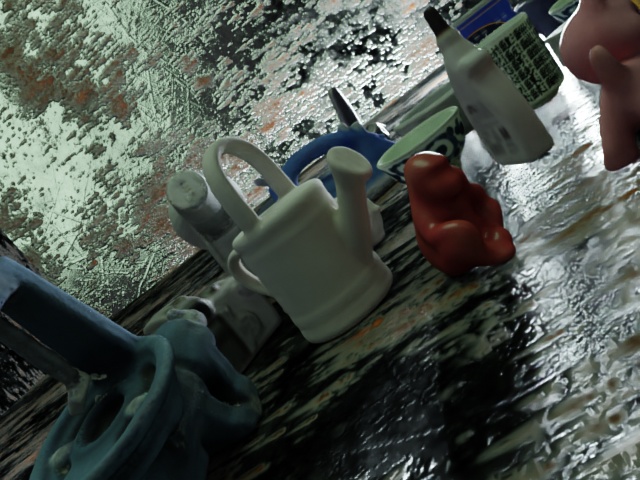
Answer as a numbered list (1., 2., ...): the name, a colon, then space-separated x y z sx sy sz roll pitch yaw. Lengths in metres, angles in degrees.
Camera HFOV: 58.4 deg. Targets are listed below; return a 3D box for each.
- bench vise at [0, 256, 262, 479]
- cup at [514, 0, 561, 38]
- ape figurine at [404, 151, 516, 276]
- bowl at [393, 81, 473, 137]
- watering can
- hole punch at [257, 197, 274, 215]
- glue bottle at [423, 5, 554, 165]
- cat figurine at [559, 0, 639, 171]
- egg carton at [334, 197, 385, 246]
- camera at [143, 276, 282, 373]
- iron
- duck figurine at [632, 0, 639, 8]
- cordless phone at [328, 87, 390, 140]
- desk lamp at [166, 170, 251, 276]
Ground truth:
1. bench vise: -0.150 0.092 0.392 0.121 0.220 0.207 -38 10 1
2. cup: 0.398 -0.392 1.009 0.092 0.095 0.117 -39 10 -6
3. ape figurine: 0.095 -0.024 0.421 0.078 0.092 0.076 -44 12 -32
4. bowl: 0.197 -0.191 0.869 0.167 0.075 0.167 -37 10 8
5. watering can: -0.024 -0.016 0.511 0.173 0.194 0.101 -36 10 11
6. hole punch: -0.051 -0.046 1.055 0.109 0.091 0.101 -41 10 -15
7. glue bottle: 0.153 -0.150 0.550 0.037 0.173 0.078 -39 10 -4
8. cat figurine: 0.209 -0.128 0.408 0.067 0.118 0.128 -30 13 38
9. egg carton: 0.006 0.002 0.687 0.150 0.069 0.107 -27 15 49
10. camera: -0.140 0.110 0.630 0.136 0.101 0.143 -29 13 41
11. iron: 0.025 -0.111 0.926 0.258 0.141 0.118 -40 10 -8
12. duck figurine: 0.290 -0.186 0.476 0.105 0.086 0.077 -40 10 -11
13. cordless phone: 0.068 -0.205 1.072 0.094 0.185 0.147 -38 10 2
14. desk lamp: -0.136 -0.009 0.826 0.118 0.213 0.203 -39 10 -5
